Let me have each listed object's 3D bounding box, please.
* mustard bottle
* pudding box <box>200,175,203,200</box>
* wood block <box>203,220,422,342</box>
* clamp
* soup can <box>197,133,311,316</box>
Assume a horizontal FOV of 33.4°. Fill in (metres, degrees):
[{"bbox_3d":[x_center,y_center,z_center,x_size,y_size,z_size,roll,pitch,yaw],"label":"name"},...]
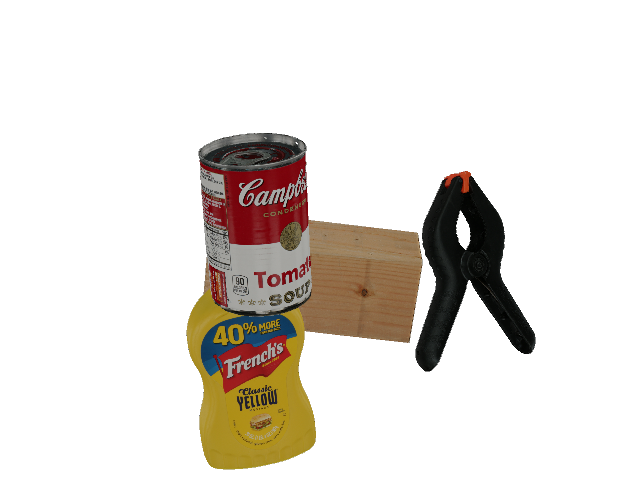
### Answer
[{"bbox_3d":[-0.059,0.090,0.877,0.096,0.191,0.058,-9,19,-10],"label":"mustard bottle"},{"bbox_3d":[-0.083,-0.075,1.329,0.090,0.039,0.113,17,35,23],"label":"pudding box"},{"bbox_3d":[-0.009,0.035,1.069,0.206,0.091,0.090,7,20,-1],"label":"wood block"},{"bbox_3d":[0.119,0.030,0.917,0.120,0.171,0.039,-16,1,-34],"label":"clamp"},{"bbox_3d":[-0.041,-0.011,0.686,0.068,0.102,0.068,-2,22,1],"label":"soup can"}]
